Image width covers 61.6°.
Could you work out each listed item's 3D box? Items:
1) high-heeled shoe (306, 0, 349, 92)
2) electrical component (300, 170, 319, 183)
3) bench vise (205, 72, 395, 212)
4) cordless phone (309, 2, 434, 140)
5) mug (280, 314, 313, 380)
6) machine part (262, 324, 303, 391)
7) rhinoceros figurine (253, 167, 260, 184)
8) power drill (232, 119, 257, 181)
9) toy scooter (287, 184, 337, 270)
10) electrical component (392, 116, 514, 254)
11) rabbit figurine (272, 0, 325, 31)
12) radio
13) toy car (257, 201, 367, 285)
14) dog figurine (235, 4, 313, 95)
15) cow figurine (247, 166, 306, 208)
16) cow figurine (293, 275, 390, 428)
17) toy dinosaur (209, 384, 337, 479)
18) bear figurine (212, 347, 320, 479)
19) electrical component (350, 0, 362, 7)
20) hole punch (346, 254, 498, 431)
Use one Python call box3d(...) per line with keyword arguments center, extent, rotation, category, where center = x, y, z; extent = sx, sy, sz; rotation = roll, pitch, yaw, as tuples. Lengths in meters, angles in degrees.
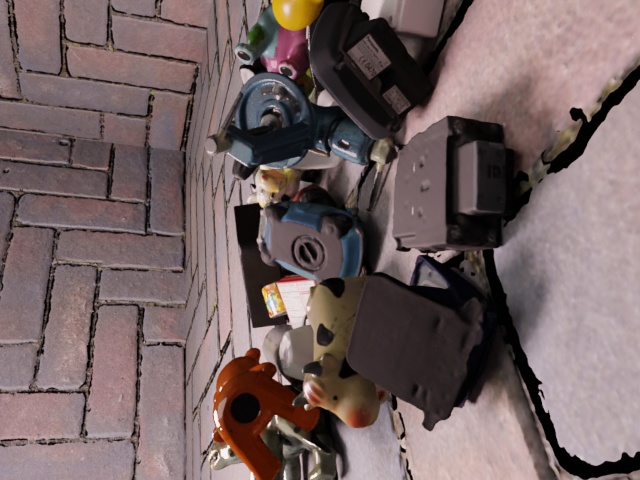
box3d(center=(0.021, -0.359, 0.801), extent=(0.145, 0.086, 0.248), rotation=(-105, 31, -51), category="high-heeled shoe")
box3d(center=(-0.020, -0.134, 0.949), extent=(0.094, 0.021, 0.063), rotation=(-148, 64, -69), category="electrical component")
box3d(center=(-0.033, -0.126, 0.651), extent=(0.224, 0.240, 0.128), rotation=(37, 125, 16), category="bench vise")
box3d(center=(0.036, -0.214, 0.622), extent=(0.089, 0.146, 0.184), rotation=(-41, 40, 14), category="cordless phone")
box3d(center=(0.002, 0.137, 0.706), extent=(0.080, 0.107, 0.110), rotation=(118, 148, -46), category="mug")
box3d(center=(-0.035, 0.183, 0.847), extent=(0.243, 0.079, 0.079), rotation=(180, 93, -70), category="machine part")
box3d(center=(-0.098, -0.101, 1.086), extent=(0.190, 0.073, 0.112), rotation=(-120, 40, -58), category="rhinoceros figurine")
box3d(center=(-0.136, -0.234, 1.100), extent=(0.232, 0.086, 0.207), rotation=(-60, 20, 1), category="power drill")
box3d(center=(-0.024, 0.000, 0.861), extent=(0.135, 0.075, 0.183), rotation=(-151, 62, -70), category="toy scooter")
box3d(center=(0.118, -0.047, 0.491), extent=(0.134, 0.058, 0.115), rotation=(163, 108, -70), category="electrical component")
box3d(center=(-0.015, -0.356, 0.686), extent=(0.163, 0.122, 0.173), rotation=(43, 130, 50), category="rabbit figurine")
box3d(center=(-0.110, 0.047, 1.005), extent=(0.131, 0.073, 0.229), rotation=(-105, 10, -46), category="radio")
box3d(center=(-0.002, -0.002, 0.739), extent=(0.103, 0.162, 0.109), rotation=(-32, -46, -56), category="toy car")
box3d(center=(-0.037, -0.339, 0.862), extent=(0.191, 0.109, 0.219), rotation=(86, -152, -73), category="dog figurine")
box3d(center=(-0.074, -0.082, 0.862), extent=(0.167, 0.068, 0.098), rotation=(-55, -14, -71), category="cow figurine")
box3d(center=(0.027, 0.120, 0.610), extent=(0.195, 0.127, 0.085), rotation=(-106, 25, -49), category="cow figurine")
box3d(center=(-0.057, 0.297, 0.844), extent=(0.404, 0.131, 0.192), rotation=(-52, 39, 47), category="toy dinosaur")
box3d(center=(-0.089, 0.226, 0.739), extent=(0.120, 0.132, 0.196), rotation=(-50, 0, -11), category="bear figurine")
box3d(center=(0.069, -0.339, 0.682), extent=(0.045, 0.078, 0.102), rotation=(-40, -38, -60), category="electrical component")
box3d(center=(0.101, 0.085, 0.494), extent=(0.116, 0.092, 0.142), rotation=(29, 117, 30), category="hole punch")
